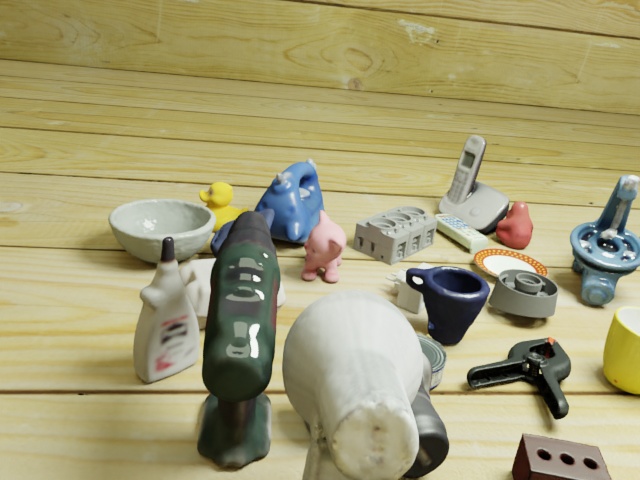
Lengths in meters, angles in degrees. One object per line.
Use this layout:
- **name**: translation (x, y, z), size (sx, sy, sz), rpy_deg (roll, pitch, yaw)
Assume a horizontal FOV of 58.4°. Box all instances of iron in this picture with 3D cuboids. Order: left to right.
- **iron**: translation (-0.043, -0.089, 1.092), size (0.118, 0.141, 0.259), rpy_deg (12, 25, 13)

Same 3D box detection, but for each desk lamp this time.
- **desk lamp**: translation (0.025, 0.169, 0.444), size (0.118, 0.213, 0.203), rpy_deg (5, 24, -4)

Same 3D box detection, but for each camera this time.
- **camera**: translation (0.065, 0.169, 0.593), size (0.143, 0.101, 0.136), rpy_deg (-1, 25, -16)

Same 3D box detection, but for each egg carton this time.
- **egg carton**: translation (-0.127, 0.072, 0.799), size (0.151, 0.069, 0.107), rpy_deg (-5, 26, -24)

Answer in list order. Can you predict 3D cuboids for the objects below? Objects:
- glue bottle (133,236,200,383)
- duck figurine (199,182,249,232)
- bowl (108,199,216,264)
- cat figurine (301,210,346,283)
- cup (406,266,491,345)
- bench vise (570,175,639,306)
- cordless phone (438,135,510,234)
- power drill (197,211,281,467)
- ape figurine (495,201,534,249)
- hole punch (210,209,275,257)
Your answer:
- **glue bottle**: translation (-0.174, 0.076, 0.651), size (0.037, 0.173, 0.078), rpy_deg (24, 30, 35)
- **duck figurine**: translation (-0.181, -0.065, 1.071), size (0.104, 0.086, 0.077), rpy_deg (8, 24, 2)
- **bowl**: translation (-0.255, -0.006, 0.935), size (0.167, 0.075, 0.167), rpy_deg (6, 24, -2)
- **cat figurine**: translation (0.009, 0.003, 0.929), size (0.067, 0.118, 0.128), rpy_deg (6, 24, -1)
- **cup**: translation (0.169, 0.092, 0.800), size (0.117, 0.095, 0.092), rpy_deg (17, 26, 22)
- **bench vise**: translation (0.486, -0.022, 0.984), size (0.121, 0.220, 0.207), rpy_deg (7, 24, 2)
- **cordless phone**: translation (0.332, -0.117, 1.199), size (0.094, 0.185, 0.147), rpy_deg (-11, 29, -33)
- **power drill**: translation (-0.079, 0.103, 0.571), size (0.075, 0.208, 0.229), rpy_deg (3, 24, -7)
- **ape figurine**: translation (0.394, -0.034, 1.145), size (0.078, 0.092, 0.076), rpy_deg (6, 24, -1)
- **hole punch**: translation (-0.126, -0.003, 0.941), size (0.101, 0.091, 0.108), rpy_deg (6, 24, -1)
